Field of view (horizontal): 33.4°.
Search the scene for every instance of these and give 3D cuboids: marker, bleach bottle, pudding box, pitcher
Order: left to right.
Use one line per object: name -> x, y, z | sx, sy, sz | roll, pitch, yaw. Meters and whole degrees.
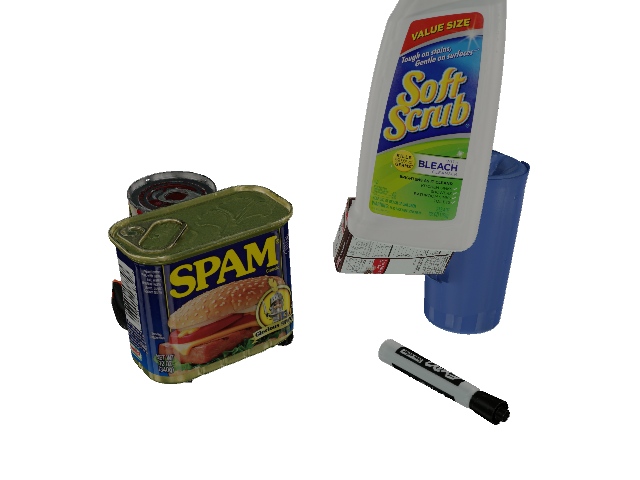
pudding box -> 0.074, -0.003, 1.023 | 0.113, 0.039, 0.090 | 0, -30, -10
bleach bottle -> 0.077, -0.119, 0.758 | 0.103, 0.251, 0.068 | 8, 26, 11
marker -> 0.092, 0.106, 0.800 | 0.020, 0.020, 0.121 | 0, 19, -45
pitcher -> 0.196, 0.003, 1.451 | 0.149, 0.243, 0.145 | 5, 23, 4

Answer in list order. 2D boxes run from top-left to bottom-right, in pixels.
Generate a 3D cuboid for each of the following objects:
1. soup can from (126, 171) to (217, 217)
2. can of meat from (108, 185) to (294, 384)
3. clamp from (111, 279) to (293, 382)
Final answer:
soup can -> -0.112, 0.006, 0.830 | 0.068, 0.102, 0.068 | 0, 29, 0
can of meat -> -0.064, 0.025, 0.614 | 0.101, 0.084, 0.058 | -19, 31, -29
clamp -> -0.156, 0.090, 1.139 | 0.210, 0.036, 0.164 | 18, 21, 28
